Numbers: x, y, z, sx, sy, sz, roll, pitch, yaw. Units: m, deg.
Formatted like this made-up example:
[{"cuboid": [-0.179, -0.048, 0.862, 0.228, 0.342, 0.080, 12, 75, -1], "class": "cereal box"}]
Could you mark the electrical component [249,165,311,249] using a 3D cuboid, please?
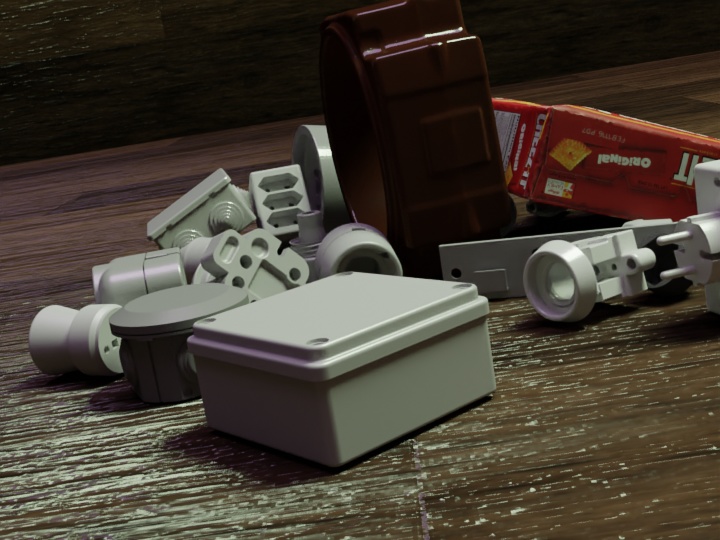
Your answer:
[{"cuboid": [-0.075, -0.051, 1.004, 0.047, 0.065, 0.076, -11, -17, -11], "class": "electrical component"}]

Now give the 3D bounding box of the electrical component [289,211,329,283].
[{"cuboid": [-0.032, -0.011, 0.778, 0.048, 0.062, 0.048, -9, 12, 2], "class": "electrical component"}]

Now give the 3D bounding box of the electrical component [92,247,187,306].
[{"cuboid": [-0.148, 0.019, 0.736, 0.059, 0.053, 0.095, -11, 9, -8], "class": "electrical component"}]

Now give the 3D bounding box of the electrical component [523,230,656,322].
[{"cuboid": [0.129, 0.003, 0.627, 0.055, 0.048, 0.066, -16, 2, -37], "class": "electrical component"}]

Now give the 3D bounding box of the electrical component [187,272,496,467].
[{"cuboid": [-0.009, 0.043, 0.523, 0.109, 0.056, 0.109, -19, 15, -38], "class": "electrical component"}]

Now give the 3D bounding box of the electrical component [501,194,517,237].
[{"cuboid": [0.104, -0.045, 0.860, 0.043, 0.043, 0.062, -8, 1, 7], "class": "electrical component"}]

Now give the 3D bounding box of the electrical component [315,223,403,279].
[{"cuboid": [0.000, 0.000, 0.725, 0.055, 0.055, 0.047, -11, 16, -7], "class": "electrical component"}]

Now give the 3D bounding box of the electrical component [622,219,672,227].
[{"cuboid": [0.201, -0.016, 0.693, 0.061, 0.035, 0.035, -3, 14, 19], "class": "electrical component"}]

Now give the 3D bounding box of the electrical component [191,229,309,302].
[{"cuboid": [-0.074, 0.011, 0.693, 0.057, 0.078, 0.058, -20, 39, 52], "class": "electrical component"}]

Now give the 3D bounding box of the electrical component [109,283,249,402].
[{"cuboid": [-0.101, 0.040, 0.621, 0.080, 0.051, 0.080, -9, 12, 2], "class": "electrical component"}]

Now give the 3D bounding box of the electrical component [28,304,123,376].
[{"cuboid": [-0.171, 0.044, 0.670, 0.055, 0.045, 0.045, -2, 14, 28], "class": "electrical component"}]

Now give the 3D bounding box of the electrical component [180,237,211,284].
[{"cuboid": [-0.110, -0.004, 0.851, 0.062, 0.043, 0.043, 1, 16, 36], "class": "electrical component"}]

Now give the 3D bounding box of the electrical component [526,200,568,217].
[{"cuboid": [0.162, -0.062, 0.932, 0.035, 0.035, 0.061, 0, 17, 36], "class": "electrical component"}]

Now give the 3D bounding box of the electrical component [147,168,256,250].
[{"cuboid": [-0.143, -0.044, 0.974, 0.100, 0.048, 0.100, -38, 15, -3], "class": "electrical component"}]

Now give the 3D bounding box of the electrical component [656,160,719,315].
[{"cuboid": [0.192, -0.013, 0.568, 0.076, 0.083, 0.047, -12, 12, -12], "class": "electrical component"}]

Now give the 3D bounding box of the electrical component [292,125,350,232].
[{"cuboid": [-0.021, -0.084, 1.012, 0.060, 0.108, 0.108, -7, 11, -18], "class": "electrical component"}]
